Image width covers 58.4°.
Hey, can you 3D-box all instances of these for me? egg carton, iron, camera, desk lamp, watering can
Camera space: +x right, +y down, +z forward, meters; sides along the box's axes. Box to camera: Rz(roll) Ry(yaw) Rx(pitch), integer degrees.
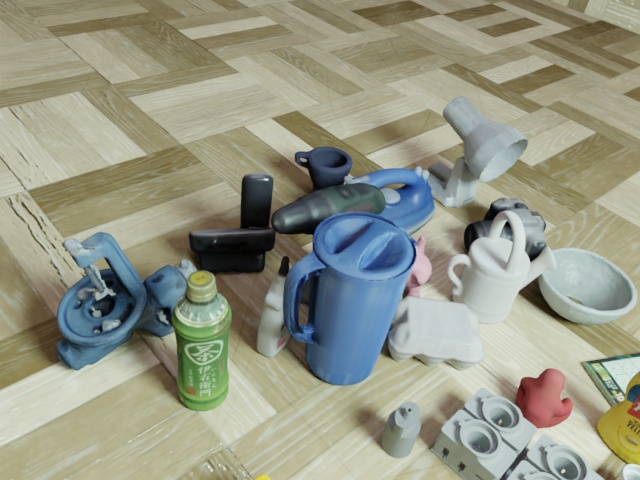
[{"bbox_3d":[0.178,0.145,0.892,0.150,0.069,0.107,8,40,-2],"label":"egg carton"},{"bbox_3d":[0.134,-0.084,1.098,0.259,0.141,0.118,-16,46,-27],"label":"iron"},{"bbox_3d":[0.347,-0.022,1.097,0.137,0.101,0.143,-1,41,-12],"label":"camera"},{"bbox_3d":[0.302,-0.173,1.179,0.118,0.213,0.202,-22,49,-31],"label":"desk lamp"},{"bbox_3d":[0.299,0.037,0.946,0.173,0.194,0.100,-13,45,-24],"label":"watering can"}]

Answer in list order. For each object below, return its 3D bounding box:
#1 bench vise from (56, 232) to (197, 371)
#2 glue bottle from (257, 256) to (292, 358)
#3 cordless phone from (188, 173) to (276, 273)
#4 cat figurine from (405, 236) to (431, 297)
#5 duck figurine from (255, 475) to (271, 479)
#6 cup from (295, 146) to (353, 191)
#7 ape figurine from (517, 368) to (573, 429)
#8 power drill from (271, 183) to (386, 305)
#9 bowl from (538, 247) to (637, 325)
[{"bbox_3d":[-0.275,0.057,0.791,0.121,0.220,0.208,25,42,19],"label":"bench vise"},{"bbox_3d":[-0.058,0.091,0.830,0.037,0.173,0.078,22,42,16],"label":"glue bottle"},{"bbox_3d":[-0.145,-0.039,0.957,0.148,0.185,0.094,-5,42,-16],"label":"cordless phone"},{"bbox_3d":[0.158,0.044,0.970,0.067,0.118,0.128,19,41,12],"label":"cat figurine"},{"bbox_3d":[-0.044,0.310,0.640,0.078,0.086,0.104,-25,50,-34],"label":"duck figurine"},{"bbox_3d":[0.002,-0.132,1.166,0.117,0.095,0.092,12,40,4],"label":"cup"},{"bbox_3d":[0.322,0.219,0.814,0.076,0.092,0.077,-22,49,-32],"label":"ape figurine"},{"bbox_3d":[0.008,0.003,0.918,0.230,0.208,0.075,-29,53,-37],"label":"power drill"},{"bbox_3d":[0.455,0.093,1.003,0.167,0.075,0.167,6,40,-4],"label":"bowl"}]
